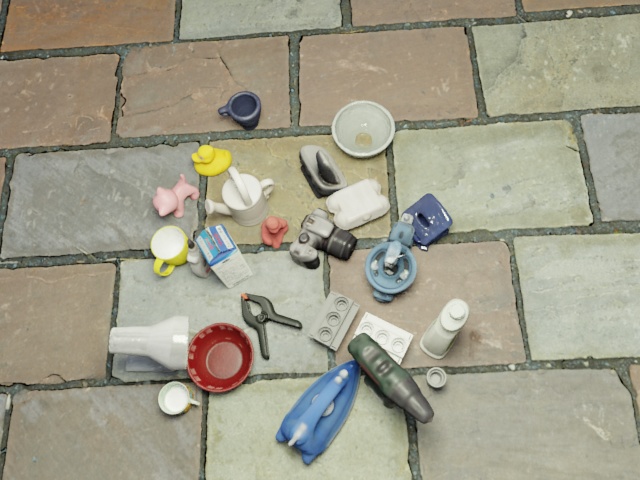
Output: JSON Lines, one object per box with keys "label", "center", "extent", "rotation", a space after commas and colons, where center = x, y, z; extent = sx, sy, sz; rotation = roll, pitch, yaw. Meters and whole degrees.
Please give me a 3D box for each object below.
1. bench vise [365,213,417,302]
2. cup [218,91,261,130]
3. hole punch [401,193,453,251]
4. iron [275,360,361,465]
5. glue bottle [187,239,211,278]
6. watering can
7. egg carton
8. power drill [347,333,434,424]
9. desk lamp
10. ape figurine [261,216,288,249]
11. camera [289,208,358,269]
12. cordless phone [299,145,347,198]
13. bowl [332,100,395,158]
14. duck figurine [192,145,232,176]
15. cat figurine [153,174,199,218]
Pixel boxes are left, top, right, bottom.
{"label": "bench vise", "center": [0.165, 0.024, 1.334], "extent": [0.121, 0.220, 0.207], "rotation": [1, 70, 4]}
{"label": "cup", "center": [-0.212, -0.340, 1.557], "extent": [0.117, 0.095, 0.091], "rotation": [-10, 70, 0]}
{"label": "hole punch", "center": [0.263, -0.044, 1.421], "extent": [0.101, 0.091, 0.108], "rotation": [-32, 71, -8]}
{"label": "iron", "center": [0.010, 0.358, 1.264], "extent": [0.118, 0.141, 0.258], "rotation": [34, 75, 15]}
{"label": "glue bottle", "center": [-0.294, 0.034, 1.384], "extent": [0.037, 0.173, 0.078], "rotation": [15, 72, 9]}
{"label": "watering can", "center": [-0.197, -0.109, 1.419], "extent": [0.100, 0.194, 0.173], "rotation": [40, 77, 16]}
{"label": "egg carton", "center": [0.097, -0.090, 1.460], "extent": [0.150, 0.069, 0.107], "rotation": [-25, 70, -6]}
{"label": "power drill", "center": [0.152, 0.306, 1.238], "extent": [0.076, 0.208, 0.229], "rotation": [-41, 72, -11]}
{"label": "desk lamp", "center": [-0.371, 0.240, 1.292], "extent": [0.203, 0.213, 0.118], "rotation": [-2, 70, 3]}
{"label": "ape figurine", "center": [-0.117, -0.031, 1.440], "extent": [0.078, 0.092, 0.076], "rotation": [-28, 71, -7]}
{"label": "camera", "center": [0.013, 0.005, 1.414], "extent": [0.136, 0.101, 0.143], "rotation": [26, 74, 12]}
{"label": "cordless phone", "center": [0.003, -0.199, 1.444], "extent": [0.094, 0.185, 0.147], "rotation": [-30, 71, -7]}
{"label": "bowl", "center": [0.115, -0.282, 1.526], "extent": [0.167, 0.075, 0.167], "rotation": [-1, 70, 3]}
{"label": "duck figurine", "center": [-0.291, -0.222, 1.523], "extent": [0.104, 0.086, 0.077], "rotation": [-14, 70, -1]}
{"label": "cat figurine", "center": [-0.379, -0.113, 1.472], "extent": [0.067, 0.118, 0.128], "rotation": [29, 74, 13]}
